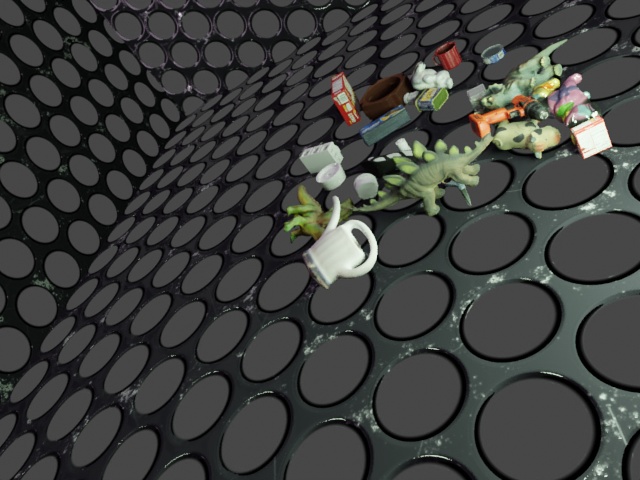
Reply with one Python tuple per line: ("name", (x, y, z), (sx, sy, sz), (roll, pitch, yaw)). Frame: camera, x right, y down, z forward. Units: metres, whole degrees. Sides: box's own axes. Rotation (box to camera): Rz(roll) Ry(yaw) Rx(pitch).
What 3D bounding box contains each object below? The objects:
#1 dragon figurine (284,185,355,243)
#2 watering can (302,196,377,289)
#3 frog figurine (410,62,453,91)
("dragon figurine", (0.005, -0.091, 1.803), (0.242, 0.119, 0.421), (-7, 41, 14))
("watering can", (0.043, 0.011, 1.580), (0.224, 0.102, 0.355), (-36, 40, 3))
("frog figurine", (0.443, -0.627, 2.036), (0.122, 0.160, 0.137), (-53, -12, 7))
